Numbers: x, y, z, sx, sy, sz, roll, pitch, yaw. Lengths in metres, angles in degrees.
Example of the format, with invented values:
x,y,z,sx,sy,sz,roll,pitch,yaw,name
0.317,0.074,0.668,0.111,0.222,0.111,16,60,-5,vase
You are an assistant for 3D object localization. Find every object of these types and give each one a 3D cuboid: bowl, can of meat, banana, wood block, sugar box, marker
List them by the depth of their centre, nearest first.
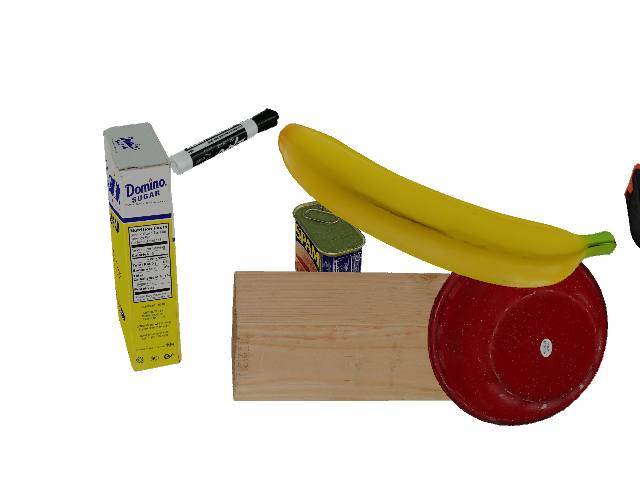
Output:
x,y,z,sx,sy,sz,roll,pitch,yaw,name
0.052,-0.016,0.565,0.198,0.037,0.069,23,20,18,banana
-0.142,0.005,0.848,0.048,0.176,0.093,-10,28,-15,sugar box
0.172,0.081,0.874,0.162,0.162,0.055,0,8,-12,bowl
0.022,0.089,0.992,0.206,0.090,0.091,1,30,-7,wood block
-0.089,-0.096,1.015,0.121,0.020,0.020,-30,15,-27,marker
0.008,0.017,1.213,0.057,0.084,0.102,-14,39,-19,can of meat

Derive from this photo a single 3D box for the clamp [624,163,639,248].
x,y,z,sx,sy,sz,roll,pitch,yaw,name
0.269,0.009,0.698,0.120,0.039,0.171,-4,46,-23,clamp
